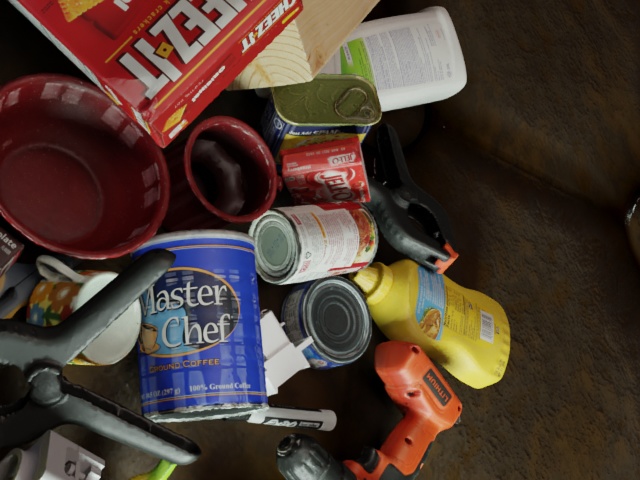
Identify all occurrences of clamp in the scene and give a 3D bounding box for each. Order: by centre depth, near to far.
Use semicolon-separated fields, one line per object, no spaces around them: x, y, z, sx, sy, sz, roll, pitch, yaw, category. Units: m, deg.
-0.189;0.087;0.756;0.209;0.036;0.164;-1;103;-10;clamp
0.080;-0.045;1.066;0.171;0.039;0.120;47;52;5;clamp

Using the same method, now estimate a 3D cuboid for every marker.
-0.038;0.154;0.940;0.120;0.020;0.020;13;68;-36;marker

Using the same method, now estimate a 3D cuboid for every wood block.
-0.022;-0.224;0.983;0.205;0.090;0.091;-57;137;-50;wood block

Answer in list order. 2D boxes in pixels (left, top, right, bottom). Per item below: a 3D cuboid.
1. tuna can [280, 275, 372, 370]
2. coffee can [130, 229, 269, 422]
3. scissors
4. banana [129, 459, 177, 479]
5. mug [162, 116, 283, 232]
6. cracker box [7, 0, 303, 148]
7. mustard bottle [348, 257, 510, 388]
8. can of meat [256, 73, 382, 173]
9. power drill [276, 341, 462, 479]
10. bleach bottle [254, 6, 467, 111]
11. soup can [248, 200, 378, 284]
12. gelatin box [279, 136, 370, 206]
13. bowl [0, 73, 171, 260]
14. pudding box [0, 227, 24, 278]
0.007;0.076;0.992;0.086;0.034;0.086;13;68;-36;tuna can
-0.098;0.071;0.861;0.102;0.103;0.140;5;73;-39;coffee can
-0.222;0.012;0.835;0.096;0.016;0.201;45;53;-20;scissors
-0.177;0.233;0.770;0.037;0.070;0.197;32;53;14;banana
-0.088;-0.049;0.922;0.117;0.082;0.093;2;75;-39;mug
-0.145;-0.207;0.836;0.214;0.072;0.164;43;84;9;cracker box
0.105;0.071;1.057;0.191;0.058;0.096;29;51;-29;mustard bottle
-0.005;-0.106;0.989;0.102;0.084;0.057;-2;60;-20;can of meat
0.048;0.184;0.963;0.184;0.057;0.187;54;51;-30;power drill
0.037;-0.178;1.081;0.250;0.068;0.102;-14;84;-39;bleach bottle
-0.006;0.001;0.958;0.102;0.069;0.068;-8;81;-44;soup can
0.006;-0.058;0.980;0.073;0.089;0.030;-8;69;4;gelatin box
-0.201;-0.048;0.836;0.161;0.055;0.162;18;55;-29;bowl
-0.284;0.004;0.758;0.113;0.039;0.090;41;54;-8;pudding box
